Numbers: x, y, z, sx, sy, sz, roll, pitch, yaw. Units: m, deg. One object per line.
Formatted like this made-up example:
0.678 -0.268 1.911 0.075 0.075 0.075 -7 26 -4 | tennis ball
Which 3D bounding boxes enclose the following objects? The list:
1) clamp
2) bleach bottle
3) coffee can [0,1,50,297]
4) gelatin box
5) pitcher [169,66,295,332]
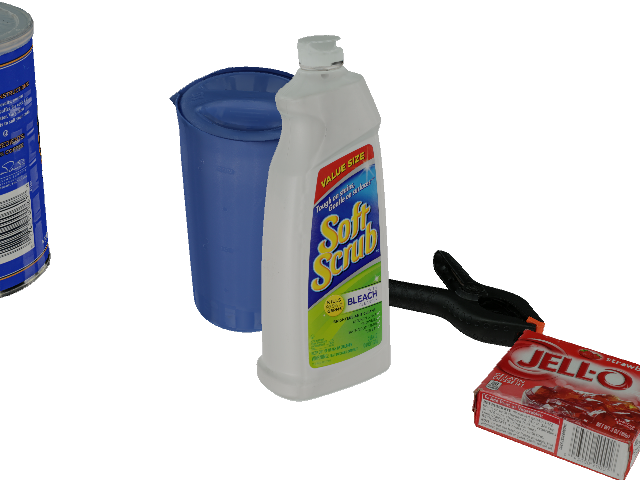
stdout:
0.143 0.056 1.028 0.172 0.039 0.120 23 36 28 | clamp
-0.002 -0.018 0.763 0.102 0.251 0.068 -15 22 -30 | bleach bottle
-0.202 -0.049 0.575 0.103 0.140 0.103 2 27 -1 | coffee can
0.140 0.088 0.595 0.089 0.030 0.073 18 32 27 | gelatin box
-0.060 -0.029 1.017 0.144 0.243 0.149 -9 39 -16 | pitcher
